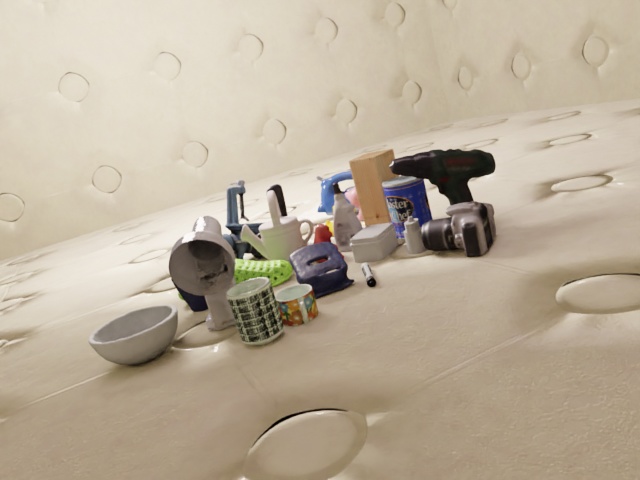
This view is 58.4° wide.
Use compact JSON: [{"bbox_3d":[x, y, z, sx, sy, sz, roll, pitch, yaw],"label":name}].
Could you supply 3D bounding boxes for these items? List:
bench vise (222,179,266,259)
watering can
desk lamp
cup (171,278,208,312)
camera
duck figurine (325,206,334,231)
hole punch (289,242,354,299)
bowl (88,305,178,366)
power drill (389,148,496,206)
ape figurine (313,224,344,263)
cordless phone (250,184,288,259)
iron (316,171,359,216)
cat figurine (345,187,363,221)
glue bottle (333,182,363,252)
[{"bbox_3d":[-0.226,-0.046,1.570,0.121,0.220,0.208,-7,16,30],"label":"bench vise"},{"bbox_3d":[-0.107,-0.025,1.413,0.173,0.194,0.100,-20,15,-18],"label":"watering can"},{"bbox_3d":[-0.207,0.065,1.121,0.118,0.214,0.203,-15,14,1],"label":"desk lamp"},{"bbox_3d":[-0.267,0.105,1.279,0.091,0.095,0.118,-8,15,25],"label":"cup"},{"bbox_3d":[0.289,-0.029,1.204,0.136,0.101,0.143,-7,16,29],"label":"camera"},{"bbox_3d":[0.060,-0.061,1.607,0.104,0.086,0.078,-10,15,21],"label":"duck figurine"},{"bbox_3d":[0.002,0.059,1.180,0.109,0.091,0.101,-18,14,-13],"label":"hole punch"},{"bbox_3d":[-0.338,0.187,1.072,0.167,0.075,0.167,-14,14,4],"label":"bowl"},{"bbox_3d":[0.286,-0.107,1.287,0.229,0.208,0.075,-15,14,0],"label":"power drill"},{"bbox_3d":[0.013,0.005,1.383,0.076,0.092,0.078,-12,14,12],"label":"ape figurine"},{"bbox_3d":[-0.136,-0.051,1.569,0.093,0.185,0.148,-1,19,44],"label":"cordless phone"},{"bbox_3d":[0.112,-0.162,1.838,0.257,0.141,0.119,-11,14,15],"label":"iron"},{"bbox_3d":[0.131,-0.116,1.685,0.067,0.118,0.127,-22,15,-25],"label":"cat figurine"},{"bbox_3d":[0.061,-0.058,1.411,0.077,0.173,0.037,-6,17,34],"label":"glue bottle"}]
